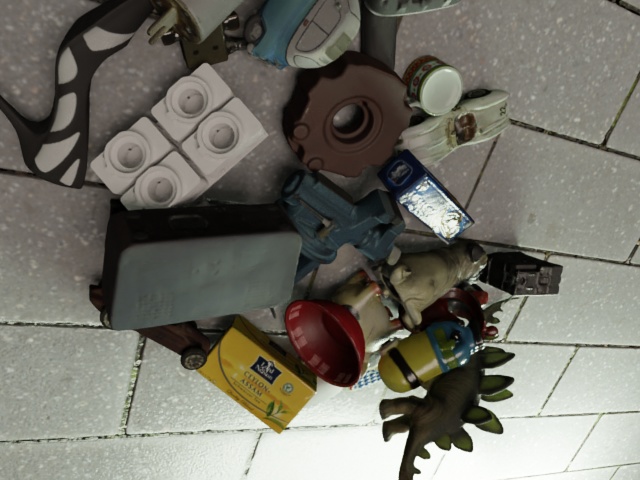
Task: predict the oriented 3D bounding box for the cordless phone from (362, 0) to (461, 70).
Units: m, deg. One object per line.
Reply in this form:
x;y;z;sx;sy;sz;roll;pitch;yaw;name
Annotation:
0.120;-0.304;0.713;0.147;0.089;0.184;-16;133;-16;cordless phone

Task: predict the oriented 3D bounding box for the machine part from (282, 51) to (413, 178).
0.040;-0.167;0.738;0.179;0.056;0.179;-11;131;-13;machine part

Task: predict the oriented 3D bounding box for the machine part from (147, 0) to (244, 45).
-0.102;-0.297;0.581;0.243;0.079;0.079;-52;127;-14;machine part

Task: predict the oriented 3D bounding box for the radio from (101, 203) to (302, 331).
-0.140;0.028;0.655;0.229;0.073;0.131;-6;130;-30;radio

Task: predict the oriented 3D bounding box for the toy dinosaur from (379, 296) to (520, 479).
0.243;0.247;0.962;0.471;0.199;0.104;-55;145;-40;toy dinosaur

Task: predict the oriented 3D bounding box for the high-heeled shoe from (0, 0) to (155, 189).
-0.249;-0.167;0.618;0.249;0.086;0.145;-35;130;2;high-heeled shoe

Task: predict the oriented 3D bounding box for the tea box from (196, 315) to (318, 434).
-0.097;0.212;0.857;0.169;0.068;0.098;38;99;-4;tea box

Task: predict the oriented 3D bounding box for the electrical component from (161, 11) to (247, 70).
-0.141;-0.251;0.639;0.102;0.045;0.078;-22;152;-8;electrical component

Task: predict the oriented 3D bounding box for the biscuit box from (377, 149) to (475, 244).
0.168;-0.062;0.829;0.059;0.063;0.202;-40;143;17;biscuit box

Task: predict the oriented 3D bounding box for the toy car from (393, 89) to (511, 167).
0.201;-0.170;0.823;0.202;0.056;0.073;-25;125;-10;toy car

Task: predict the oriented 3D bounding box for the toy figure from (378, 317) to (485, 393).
0.180;0.186;0.879;0.180;0.089;0.082;-20;123;8;toy figure

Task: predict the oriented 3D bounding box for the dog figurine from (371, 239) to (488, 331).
0.195;0.042;0.890;0.190;0.121;0.172;-35;165;-6;dog figurine

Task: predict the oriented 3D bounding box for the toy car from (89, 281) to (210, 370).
-0.238;0.116;0.773;0.053;0.089;0.202;-44;124;7;toy car

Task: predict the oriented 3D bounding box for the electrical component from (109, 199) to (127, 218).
-0.260;0.013;0.716;0.048;0.075;0.119;5;118;-27;electrical component

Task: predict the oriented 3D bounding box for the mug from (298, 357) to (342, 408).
-0.009;0.239;0.954;0.107;0.081;0.109;-2;110;-34;mug

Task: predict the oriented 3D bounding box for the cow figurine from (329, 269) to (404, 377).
0.075;0.159;0.936;0.127;0.086;0.194;-31;122;-2;cow figurine

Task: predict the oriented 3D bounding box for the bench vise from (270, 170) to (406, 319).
0.001;0.005;0.800;0.223;0.129;0.240;26;122;-40;bench vise

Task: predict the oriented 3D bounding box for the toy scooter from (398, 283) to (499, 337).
0.240;0.139;0.966;0.184;0.135;0.075;-13;124;-15;toy scooter

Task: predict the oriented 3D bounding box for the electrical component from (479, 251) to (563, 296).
0.372;0.060;0.988;0.134;0.115;0.058;0;105;-24;electrical component

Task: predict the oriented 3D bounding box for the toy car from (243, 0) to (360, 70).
-0.008;-0.261;0.634;0.161;0.103;0.109;-51;169;12;toy car
